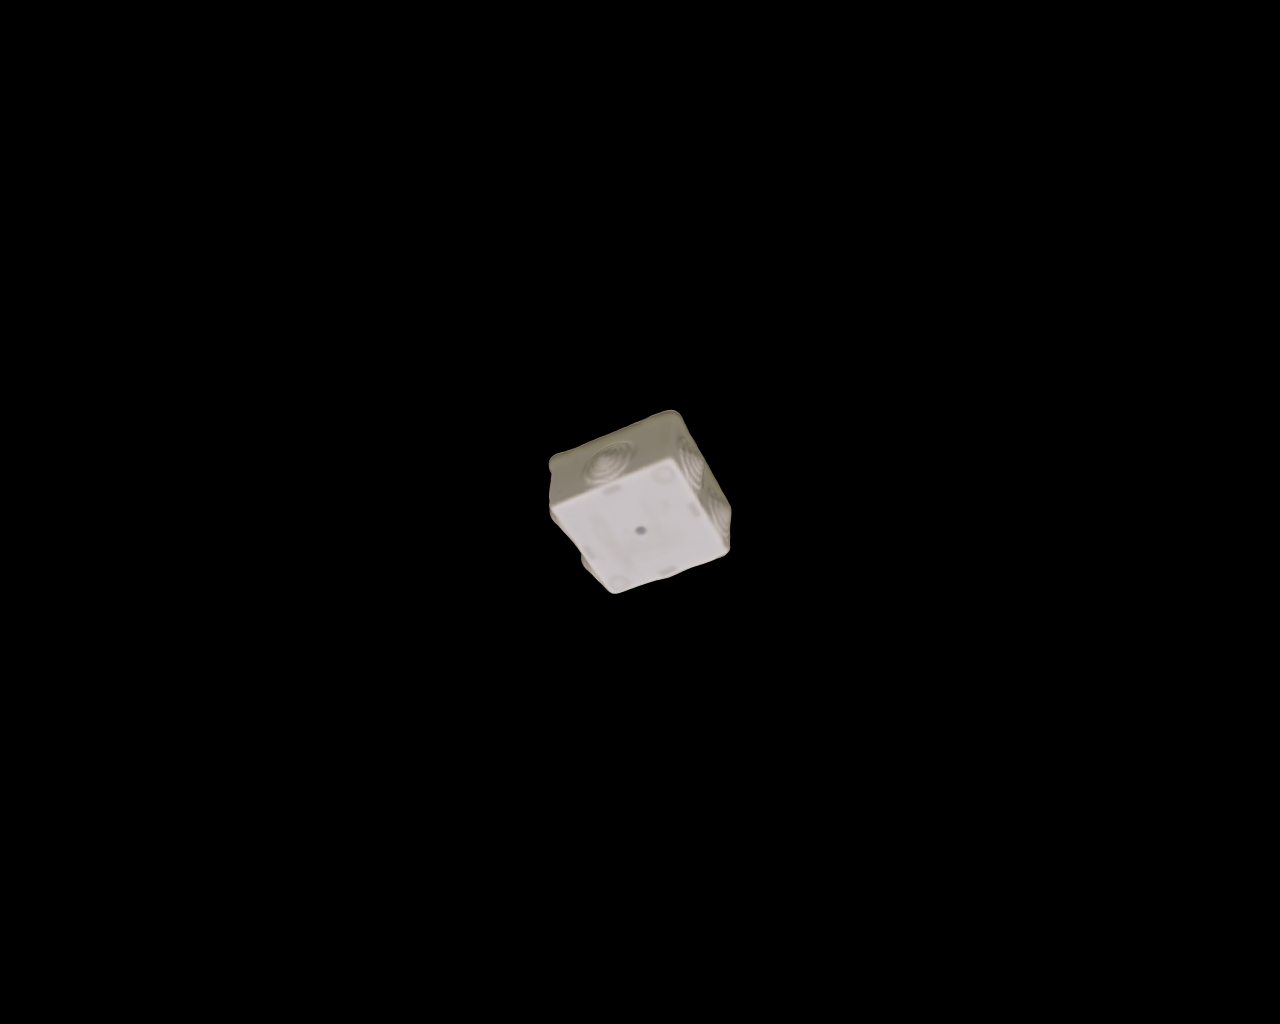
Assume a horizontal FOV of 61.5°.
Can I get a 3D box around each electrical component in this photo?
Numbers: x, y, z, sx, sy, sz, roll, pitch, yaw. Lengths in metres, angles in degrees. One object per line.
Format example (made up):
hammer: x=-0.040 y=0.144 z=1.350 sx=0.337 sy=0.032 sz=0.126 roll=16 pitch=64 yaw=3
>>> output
electrical component: x=0.001 y=-0.003 z=0.650 sx=0.099 sy=0.099 sz=0.048 roll=-21 pitch=36 yaw=16
